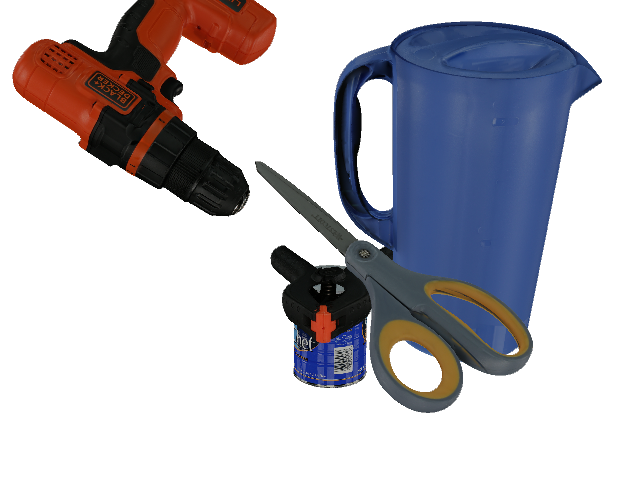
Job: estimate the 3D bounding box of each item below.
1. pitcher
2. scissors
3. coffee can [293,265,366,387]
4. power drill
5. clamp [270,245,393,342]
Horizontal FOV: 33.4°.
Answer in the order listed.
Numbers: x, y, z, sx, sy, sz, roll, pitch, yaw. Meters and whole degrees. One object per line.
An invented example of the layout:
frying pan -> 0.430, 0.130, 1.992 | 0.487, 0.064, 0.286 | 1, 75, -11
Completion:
pitcher -> 0.103, -0.035, 0.803 | 0.144, 0.243, 0.149 | -22, 36, -38
scissors -> 0.020, 0.026, 0.594 | 0.202, 0.016, 0.096 | 29, 52, 18
coffee can -> 0.014, 0.116, 1.460 | 0.103, 0.140, 0.103 | 0, 19, 0
power drill -> -0.104, -0.120, 0.788 | 0.184, 0.187, 0.057 | 34, -43, -4
clamp -> -0.001, 0.041, 0.958 | 0.120, 0.039, 0.171 | -2, 18, 15
